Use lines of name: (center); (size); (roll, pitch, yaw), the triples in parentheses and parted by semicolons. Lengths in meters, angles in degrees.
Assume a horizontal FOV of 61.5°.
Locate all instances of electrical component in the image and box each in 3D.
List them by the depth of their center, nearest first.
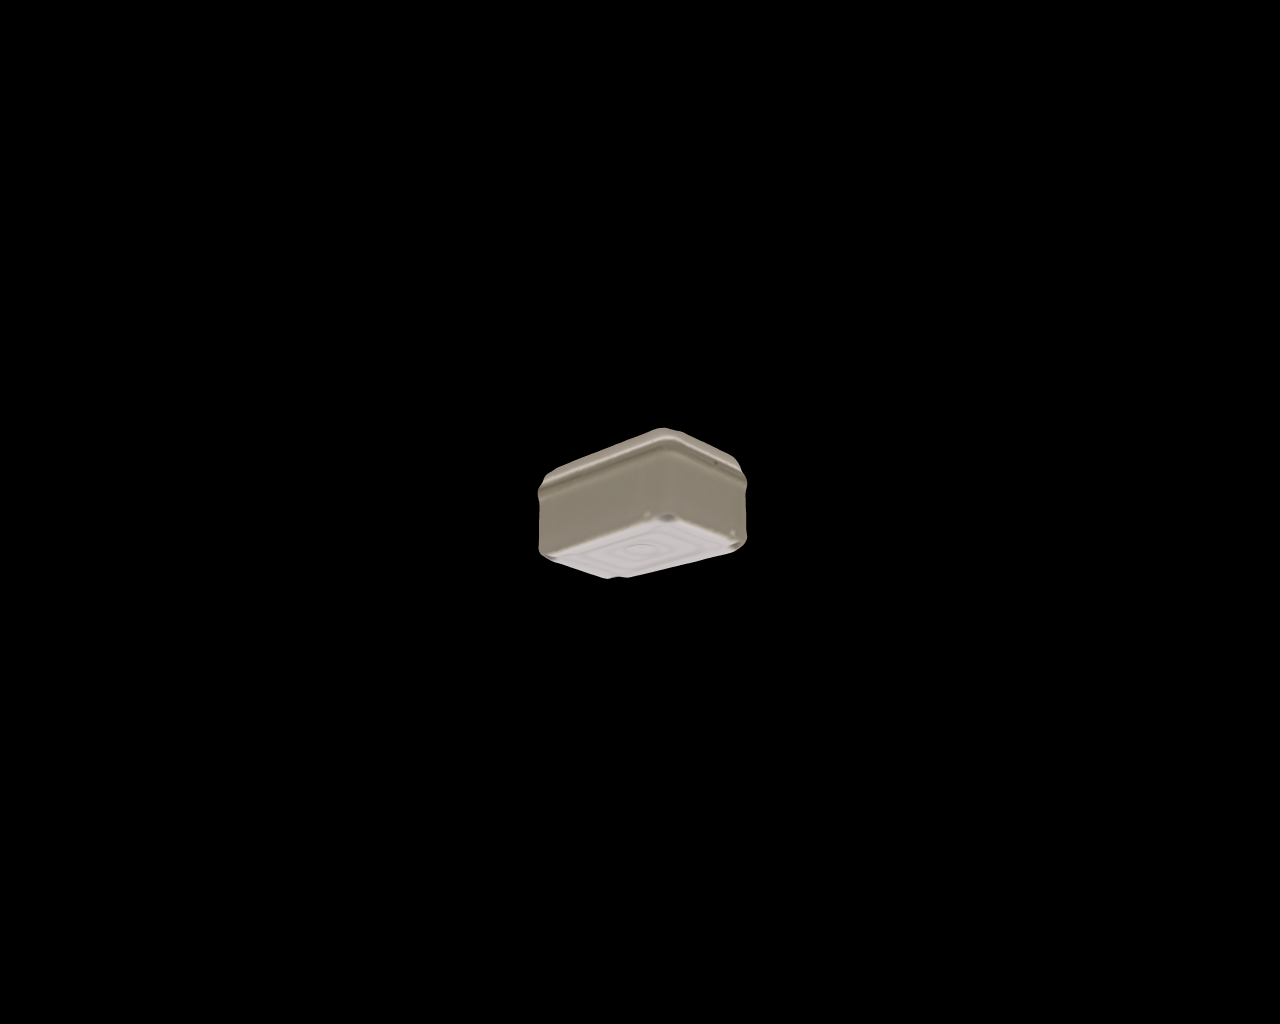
electrical component: (0.001, -0.003, 0.650); (0.113, 0.057, 0.078); (-17, -27, 38)
